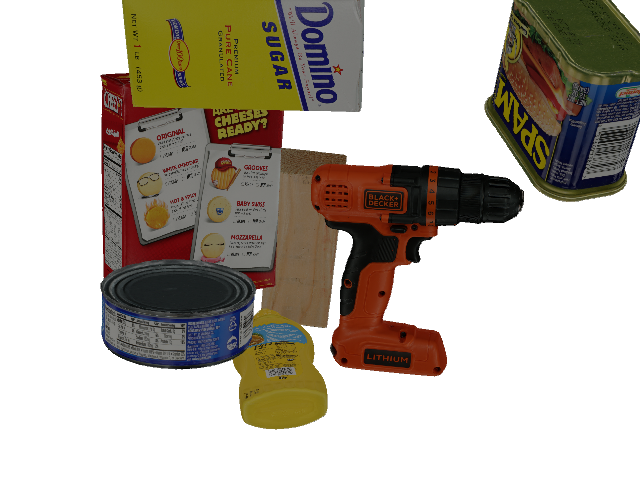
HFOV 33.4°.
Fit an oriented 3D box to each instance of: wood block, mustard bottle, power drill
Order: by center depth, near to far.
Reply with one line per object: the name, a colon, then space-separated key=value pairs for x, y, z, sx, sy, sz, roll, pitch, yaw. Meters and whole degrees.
power drill: x=0.081 y=0.024 z=0.948 sx=0.184 sy=0.188 sz=0.057 roll=5 pitch=17 yaw=9
mustard bottle: x=-0.053 y=0.137 z=1.236 sx=0.096 sy=0.058 sz=0.191 roll=-7 pitch=31 yaw=-7
wood block: x=-0.022 y=-0.004 z=1.366 sx=0.090 sy=0.206 sz=0.090 roll=6 pitch=25 yaw=0

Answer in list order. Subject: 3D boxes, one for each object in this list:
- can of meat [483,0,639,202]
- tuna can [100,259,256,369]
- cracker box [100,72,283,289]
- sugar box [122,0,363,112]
can of meat: x=0.139 y=-0.087 z=0.599 sx=0.057 sy=0.084 sz=0.102 roll=-10 pitch=46 yaw=-14
tuna can: x=-0.079 y=0.040 z=0.597 sx=0.086 sy=0.034 sz=0.086 roll=3 pitch=18 yaw=-1
cracker box: x=-0.123 y=-0.053 z=1.018 sx=0.163 sy=0.214 sz=0.072 roll=-8 pitch=21 yaw=-31
sugar box: x=-0.055 y=-0.147 z=0.804 sx=0.176 sy=0.093 sz=0.048 roll=2 pitch=33 yaw=5
